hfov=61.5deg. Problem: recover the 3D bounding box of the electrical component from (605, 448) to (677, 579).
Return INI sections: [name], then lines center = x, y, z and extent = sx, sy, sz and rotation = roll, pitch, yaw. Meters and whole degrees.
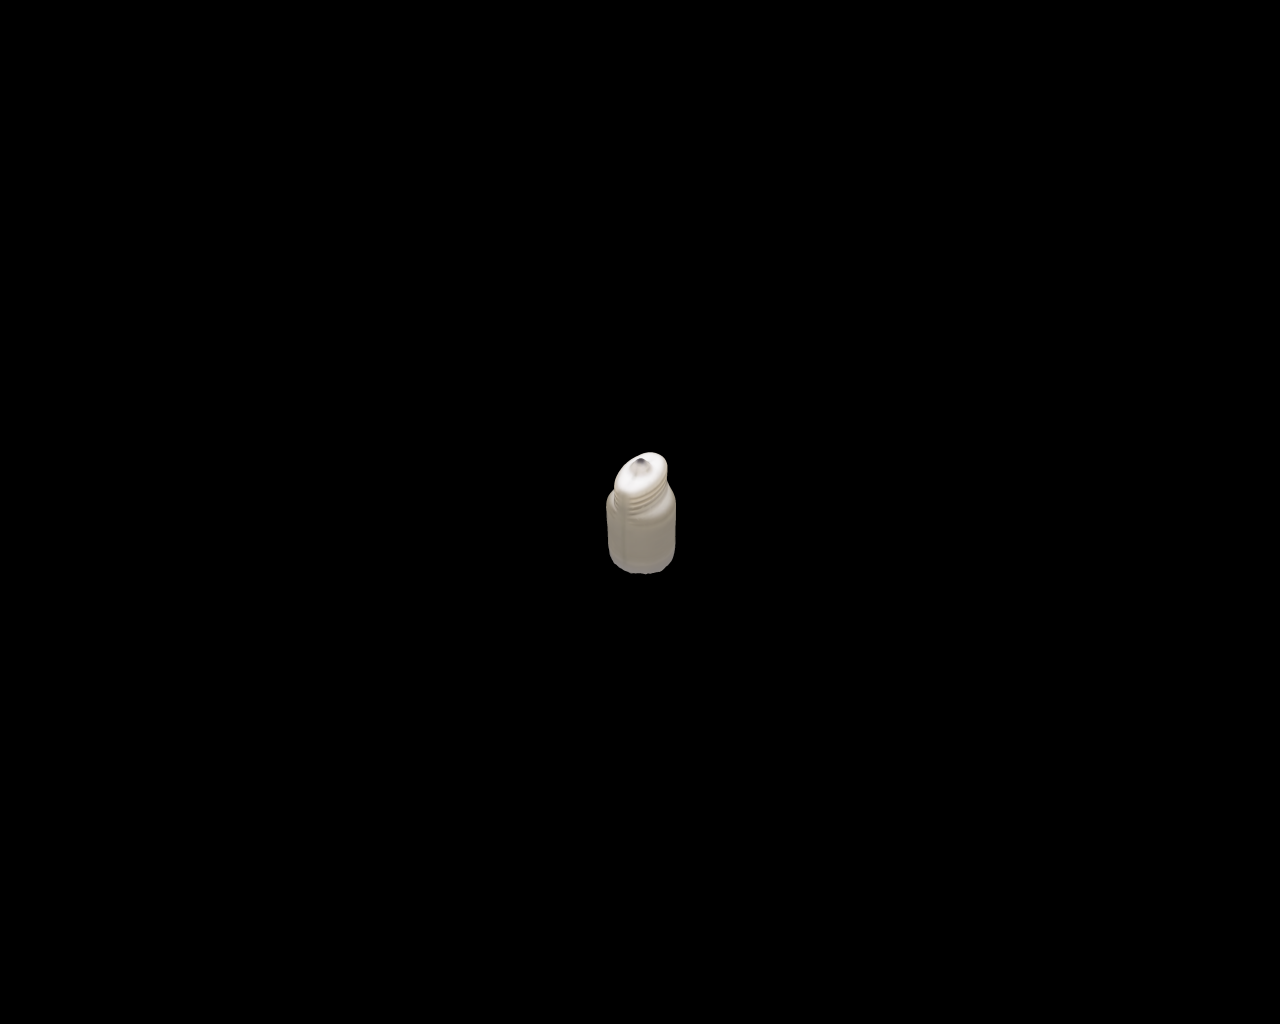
[electrical component]
center = 0.001, -0.003, 0.650
extent = 0.043, 0.080, 0.043
rotation = 0, 45, 0
